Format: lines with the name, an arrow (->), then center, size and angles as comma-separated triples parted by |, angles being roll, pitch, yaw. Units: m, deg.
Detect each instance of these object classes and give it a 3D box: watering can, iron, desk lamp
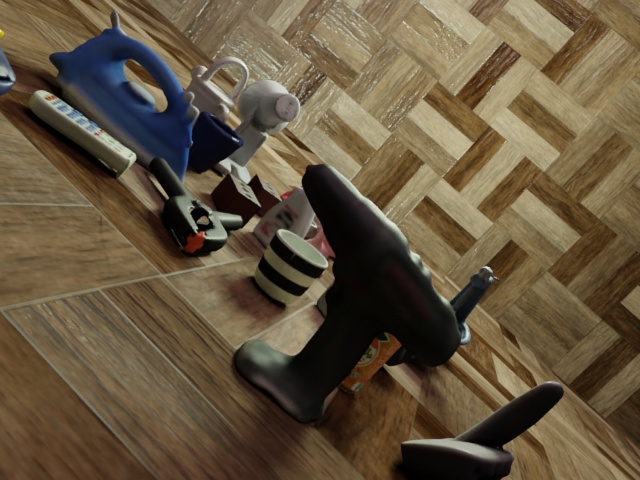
watering can -> -0.231, -0.302, 1.191 | 0.172, 0.194, 0.101 | 45, 11, 16
iron -> -0.267, -0.215, 0.867 | 0.258, 0.141, 0.119 | 42, 11, -1
desk lamp -> -0.132, -0.234, 1.216 | 0.118, 0.213, 0.203 | 36, 12, -27

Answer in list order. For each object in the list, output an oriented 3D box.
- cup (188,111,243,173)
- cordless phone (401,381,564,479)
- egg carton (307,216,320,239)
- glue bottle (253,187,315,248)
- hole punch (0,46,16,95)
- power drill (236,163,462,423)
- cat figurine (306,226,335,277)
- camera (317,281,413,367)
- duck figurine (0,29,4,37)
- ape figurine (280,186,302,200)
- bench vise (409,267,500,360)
cup -> -0.198, -0.169, 1.052 | 0.091, 0.095, 0.118 | 46, 12, 23
cordless phone -> 0.194, 0.220, 0.663 | 0.094, 0.185, 0.148 | 48, 13, 32
egg carton -> 0.004, -0.029, 1.271 | 0.150, 0.069, 0.107 | 45, 11, 16
glue bottle -> -0.034, -0.052, 0.960 | 0.078, 0.173, 0.037 | 45, 11, 19
hole punch -> -0.364, -0.191, 0.576 | 0.101, 0.091, 0.108 | 41, 11, -5
power drill -> 0.017, 0.069, 0.573 | 0.230, 0.208, 0.075 | 40, 11, -7
cat figurine -> 0.010, 0.004, 1.038 | 0.067, 0.117, 0.128 | 45, 11, 16
camera -> 0.092, 0.122, 0.908 | 0.144, 0.100, 0.136 | 30, 16, -46
duck figurine -> -0.412, -0.251, 0.655 | 0.104, 0.086, 0.077 | 41, 11, -2
ape figurine -> -0.054, -0.077, 1.197 | 0.078, 0.092, 0.076 | 34, 13, -34
bench vise -> 0.245, 0.132, 1.088 | 0.121, 0.219, 0.208 | 43, 11, 6
